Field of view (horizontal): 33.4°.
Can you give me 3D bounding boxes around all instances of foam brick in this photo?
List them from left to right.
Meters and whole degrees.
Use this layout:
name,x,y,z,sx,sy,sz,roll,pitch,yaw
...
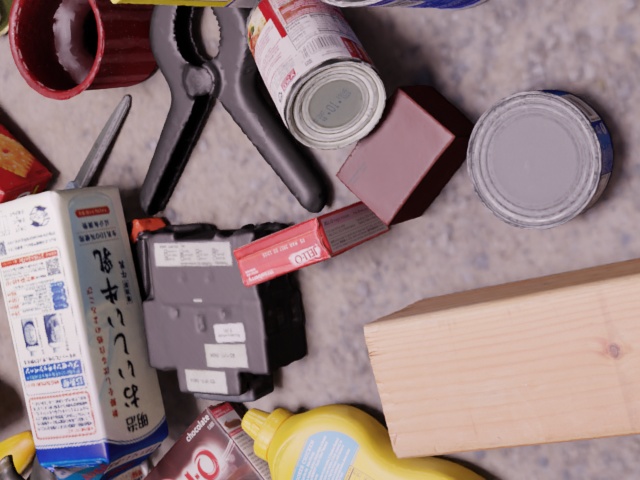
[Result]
name,x,y,z,sx,sy,sz,roll,pitch,yaw
foam brick,0.059,-0.057,0.702,0.053,0.051,0.078,45,118,17

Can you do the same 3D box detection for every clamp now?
name,x,y,z,sx,sy,sz,roll,pitch,yaw
clamp,-0.164,0.060,0.866,0.120,0.039,0.172,46,123,14
clamp,-0.069,-0.112,0.776,0.165,0.036,0.210,7,107,28

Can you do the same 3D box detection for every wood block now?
name,x,y,z,sx,sy,sz,roll,pitch,yaw
wood block,0.143,0.071,0.654,0.206,0.090,0.091,-13,92,32

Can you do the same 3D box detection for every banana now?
name,x,y,z,sx,sy,sz,roll,pitch,yaw
banana,-0.335,0.208,0.999,0.198,0.037,0.069,-1,99,31

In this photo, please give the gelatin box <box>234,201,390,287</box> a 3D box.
name,x,y,z,sx,sy,sz,roll,pitch,yaw
gelatin box,-0.005,0.001,0.728,0.073,0.089,0.030,-20,92,32

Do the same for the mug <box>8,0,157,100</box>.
name,x,y,z,sx,sy,sz,roll,pitch,yaw
mug,-0.165,-0.163,0.797,0.093,0.081,0.117,47,119,15

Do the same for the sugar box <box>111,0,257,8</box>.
name,x,y,z,sx,sy,sz,roll,pitch,yaw
sugar box,-0.054,-0.190,0.670,0.093,0.175,0.048,-35,83,30

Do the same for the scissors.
name,x,y,z,sx,sy,sz,roll,pitch,yaw
scissors,-0.199,-0.018,0.870,0.202,0.016,0.096,-44,53,30

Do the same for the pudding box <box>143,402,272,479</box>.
name,x,y,z,sx,sy,sz,roll,pitch,yaw
pudding box,-0.080,0.192,0.841,0.090,0.039,0.114,48,119,14

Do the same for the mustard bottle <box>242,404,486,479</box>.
name,x,y,z,sx,sy,sz,roll,pitch,yaw
mustard bottle,0.024,0.173,0.764,0.192,0.058,0.096,26,111,24

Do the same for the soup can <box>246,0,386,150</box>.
name,x,y,z,sx,sy,sz,roll,pitch,yaw
soup can,-0.004,-0.114,0.691,0.069,0.068,0.102,-55,36,27

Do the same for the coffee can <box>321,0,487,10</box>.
name,x,y,z,sx,sy,sz,roll,pitch,yaw
coffee can,0.052,-0.188,0.627,0.103,0.140,0.103,7,103,30

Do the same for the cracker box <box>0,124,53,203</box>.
name,x,y,z,sx,sy,sz,roll,pitch,yaw
cracker box,-0.352,-0.063,0.920,0.214,0.072,0.164,43,121,9

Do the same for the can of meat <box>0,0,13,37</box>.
name,x,y,z,sx,sy,sz,roll,pitch,yaw
can of meat,-0.280,-0.228,0.869,0.084,0.057,0.102,48,119,17

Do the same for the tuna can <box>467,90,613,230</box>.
name,x,y,z,sx,sy,sz,roll,pitch,yaw
tuna can,0.138,-0.051,0.666,0.086,0.033,0.086,7,103,30
